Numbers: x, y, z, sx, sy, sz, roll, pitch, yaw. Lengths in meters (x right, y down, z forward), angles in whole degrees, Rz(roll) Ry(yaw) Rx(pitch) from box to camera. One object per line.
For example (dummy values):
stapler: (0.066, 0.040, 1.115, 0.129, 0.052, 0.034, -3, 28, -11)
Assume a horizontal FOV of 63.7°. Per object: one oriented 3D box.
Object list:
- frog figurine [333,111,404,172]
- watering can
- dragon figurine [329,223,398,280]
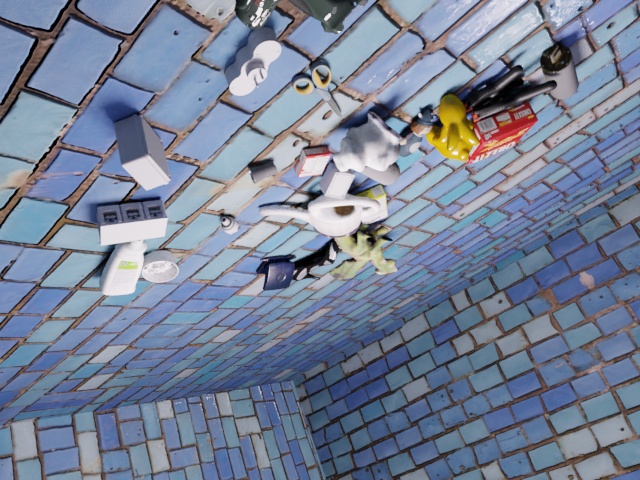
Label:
frog figurine: (0.114, -0.220, 1.272, 0.137, 0.159, 0.123, 44, 6, -1)
watering can: (0.005, -0.077, 1.535, 0.347, 0.105, 0.221, -4, -17, 2)
dragon figurine: (0.118, 0.052, 1.799, 0.409, 0.238, 0.125, 11, 30, -30)
